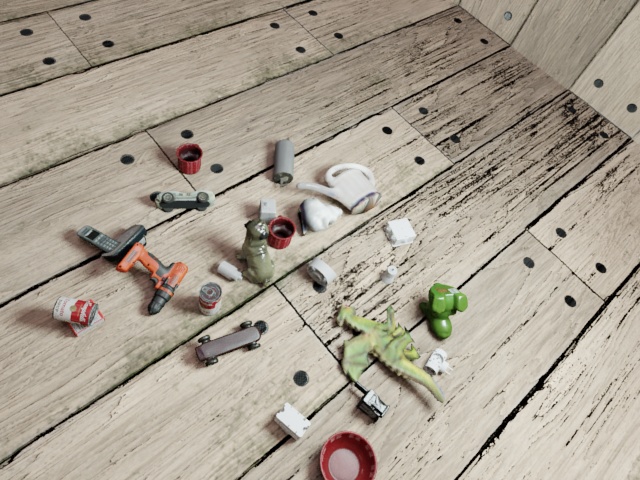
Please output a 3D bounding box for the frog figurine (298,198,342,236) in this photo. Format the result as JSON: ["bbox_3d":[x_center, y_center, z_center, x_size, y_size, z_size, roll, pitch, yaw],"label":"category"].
[{"bbox_3d":[0.006,-0.093,1.845,0.160,0.120,0.140,-12,41,-8],"label":"frog figurine"}]

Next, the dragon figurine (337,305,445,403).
[{"bbox_3d":[0.185,0.362,1.604,0.243,0.119,0.417,-25,62,-8],"label":"dragon figurine"}]

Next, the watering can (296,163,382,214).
[{"bbox_3d":[0.091,-0.184,1.926,0.351,0.101,0.227,-24,65,-37],"label":"watering can"}]
